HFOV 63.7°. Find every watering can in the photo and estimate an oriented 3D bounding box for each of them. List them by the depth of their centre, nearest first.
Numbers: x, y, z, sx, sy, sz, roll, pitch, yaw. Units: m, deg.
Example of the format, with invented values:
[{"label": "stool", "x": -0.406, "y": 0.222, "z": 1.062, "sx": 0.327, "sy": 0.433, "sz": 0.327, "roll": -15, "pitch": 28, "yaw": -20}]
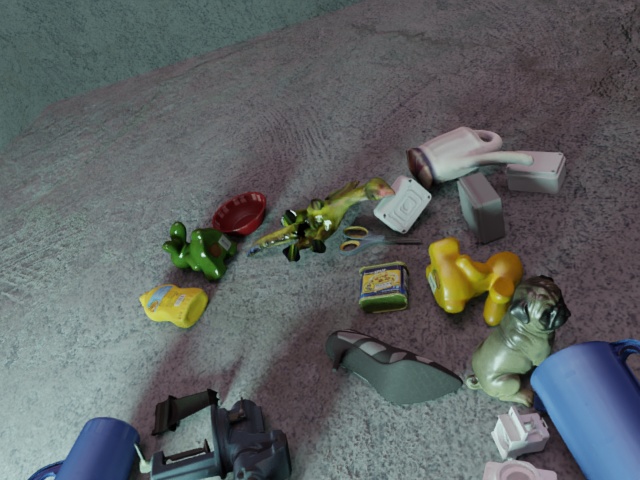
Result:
[{"label": "watering can", "x": 0.329, "y": -0.194, "z": 1.210, "sx": 0.224, "sy": 0.102, "sz": 0.353, "roll": -24, "pitch": 21, "yaw": 1}]

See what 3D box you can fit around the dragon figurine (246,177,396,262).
[{"label": "dragon figurine", "x": 0.004, "y": -0.063, "z": 1.254, "sx": 0.407, "sy": 0.121, "sz": 0.247, "roll": -16, "pitch": 17, "yaw": 44}]
